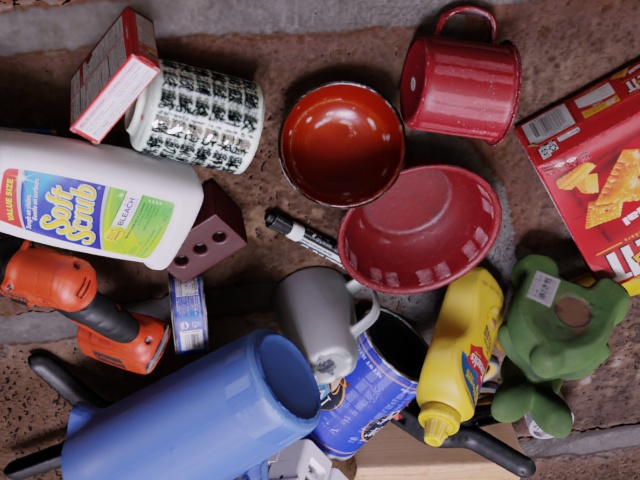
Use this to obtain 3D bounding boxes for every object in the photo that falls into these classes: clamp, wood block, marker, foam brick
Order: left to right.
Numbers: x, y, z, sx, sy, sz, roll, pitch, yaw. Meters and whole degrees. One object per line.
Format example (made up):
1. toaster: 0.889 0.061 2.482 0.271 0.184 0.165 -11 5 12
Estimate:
1. clamp: -0.233 0.214 1.151 0.209 0.036 0.165 19 116 -16
2. foam brick: -0.115 -0.007 1.000 0.078 0.051 0.053 -32 131 15
3. marker: -0.007 0.001 1.055 0.121 0.020 0.020 29 119 -32
4. wood block: 0.125 0.260 1.269 0.205 0.091 0.090 1 130 -15
5. clamp: 0.162 0.215 1.199 0.171 0.120 0.039 7 113 -12

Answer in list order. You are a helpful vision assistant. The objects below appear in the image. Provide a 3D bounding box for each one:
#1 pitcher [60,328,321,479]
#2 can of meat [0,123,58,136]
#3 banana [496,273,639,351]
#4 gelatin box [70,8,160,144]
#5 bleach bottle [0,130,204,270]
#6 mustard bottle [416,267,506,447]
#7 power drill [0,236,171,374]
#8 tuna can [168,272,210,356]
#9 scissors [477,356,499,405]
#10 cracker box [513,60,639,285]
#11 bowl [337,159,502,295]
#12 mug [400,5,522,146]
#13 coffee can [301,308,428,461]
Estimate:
1. pitcher: -0.115 0.193 1.028 0.243 0.145 0.149 -32 139 24
2. can of meat: -0.274 -0.053 0.918 0.083 0.057 0.102 6 130 -21
3. banana: 0.284 0.071 1.174 0.198 0.037 0.069 -20 130 5
4. gelatin box: -0.167 -0.132 0.862 0.030 0.073 0.089 28 119 -33
5. bleach bottle: -0.223 -0.037 0.865 0.250 0.068 0.103 8 127 -39
6. mustard bottle: 0.139 0.125 1.085 0.058 0.191 0.096 4 139 25
7. power drill: -0.241 0.057 0.987 0.185 0.057 0.187 13 161 35
8. tuna can: -0.128 0.070 1.043 0.033 0.086 0.086 -6 132 -7
9. scissors: 0.123 0.168 1.237 0.201 0.016 0.096 4 128 -17
10. cracker box: 0.307 -0.061 1.039 0.164 0.072 0.213 -28 132 12
11. bowl: 0.091 -0.023 1.032 0.162 0.055 0.162 -7 132 -8
12. mug: 0.120 -0.143 0.920 0.081 0.093 0.117 6 99 -12
13. coffee can: 0.042 0.155 1.147 0.102 0.103 0.140 26 121 -31
